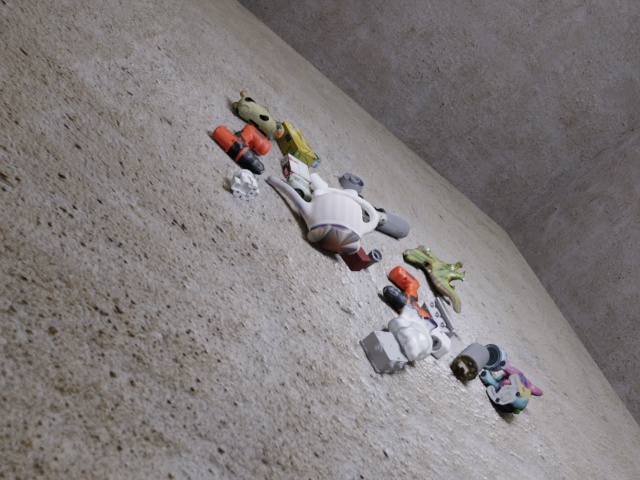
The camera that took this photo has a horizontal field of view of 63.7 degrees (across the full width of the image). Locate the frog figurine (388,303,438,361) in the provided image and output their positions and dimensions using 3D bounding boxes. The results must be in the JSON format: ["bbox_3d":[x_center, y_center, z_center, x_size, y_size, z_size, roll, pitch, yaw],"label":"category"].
[{"bbox_3d":[0.230,0.258,1.310,0.136,0.121,0.163,53,31,-20],"label":"frog figurine"}]

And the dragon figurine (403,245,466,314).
[{"bbox_3d":[0.412,0.119,1.906,0.243,0.120,0.416,27,21,3],"label":"dragon figurine"}]

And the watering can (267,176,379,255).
[{"bbox_3d":[0.005,-0.075,1.486,0.347,0.101,0.230,13,45,-9],"label":"watering can"}]
